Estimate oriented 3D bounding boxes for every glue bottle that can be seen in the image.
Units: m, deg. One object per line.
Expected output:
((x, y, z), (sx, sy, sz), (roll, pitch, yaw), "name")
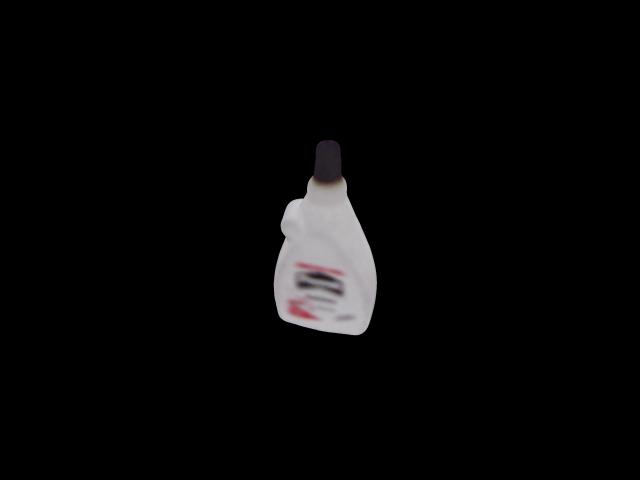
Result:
((0.004, 0.001, 0.400), (0.078, 0.173, 0.037), (7, 47, 7), "glue bottle")
